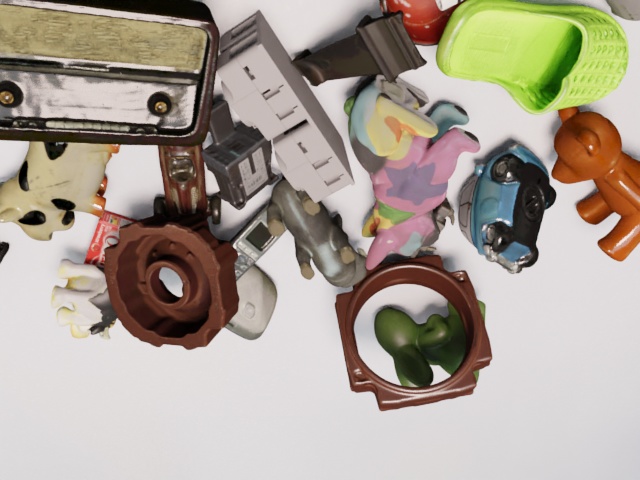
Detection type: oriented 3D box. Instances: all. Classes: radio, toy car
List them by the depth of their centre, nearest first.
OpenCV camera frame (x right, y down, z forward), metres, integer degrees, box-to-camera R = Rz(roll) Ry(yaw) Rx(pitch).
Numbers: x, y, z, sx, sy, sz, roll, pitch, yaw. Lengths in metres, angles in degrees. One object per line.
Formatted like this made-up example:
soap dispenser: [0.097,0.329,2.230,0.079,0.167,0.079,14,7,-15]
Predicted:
radio: [-0.215,-0.159,0.497,0.230,0.073,0.131,0,127,-18]
toy car: [-0.168,-0.087,0.659,0.089,0.053,0.201,-2,128,-10]
toy car: [0.238,-0.038,0.715,0.109,0.161,0.103,23,167,-33]

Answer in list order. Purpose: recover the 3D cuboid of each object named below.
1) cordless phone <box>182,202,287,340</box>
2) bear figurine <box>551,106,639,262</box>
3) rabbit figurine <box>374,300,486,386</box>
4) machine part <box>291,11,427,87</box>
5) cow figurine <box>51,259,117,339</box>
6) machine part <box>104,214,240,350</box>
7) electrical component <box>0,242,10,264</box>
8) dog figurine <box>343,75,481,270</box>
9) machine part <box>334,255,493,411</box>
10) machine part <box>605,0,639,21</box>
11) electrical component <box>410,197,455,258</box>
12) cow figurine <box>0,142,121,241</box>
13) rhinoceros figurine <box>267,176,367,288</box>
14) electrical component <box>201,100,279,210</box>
cordless phone: [-0.090,0.038,0.761,0.184,0.089,0.146,-44,123,5]
bear figurine: [0.357,-0.078,0.695,0.196,0.120,0.132,23,126,-22]
rabbit figurine: [0.168,0.169,0.864,0.170,0.159,0.121,10,151,8]
machine part: [0.038,-0.194,0.566,0.139,0.039,0.084,0,154,36]
cow figurine: [-0.317,0.093,0.762,0.098,0.068,0.167,7,148,-11]
machine part: [-0.183,0.051,0.669,0.180,0.056,0.179,5,107,16]
electrical component: [-0.499,0.020,0.696,0.115,0.058,0.134,-39,123,19]
dog figurine: [0.087,-0.070,0.665,0.191,0.108,0.219,18,123,-18]
machine part: [0.130,0.131,0.772,0.201,0.201,0.087,-11,155,1]
machine part: [0.290,-0.285,0.516,0.243,0.079,0.079,17,127,-42]
electrical component: [0.144,-0.020,0.763,0.078,0.045,0.102,29,121,6]
cow figurine: [-0.314,-0.074,0.629,0.127,0.086,0.194,14,128,-26]
rhinoceros figurine: [-0.001,-0.002,0.710,0.073,0.112,0.190,-33,121,10]
electrical component: [-0.095,-0.102,0.628,0.075,0.048,0.119,-41,148,-29]
